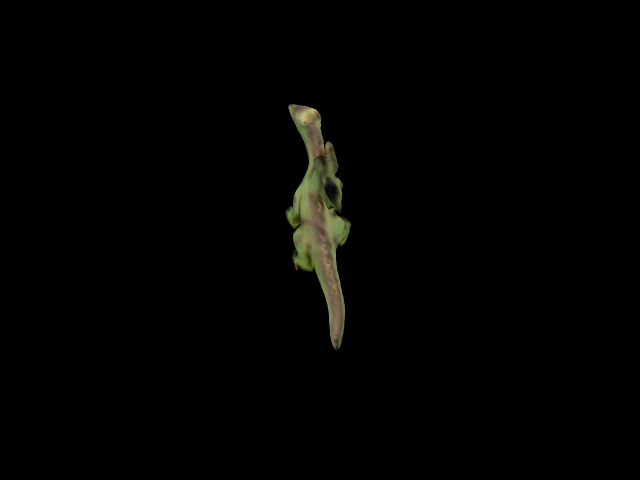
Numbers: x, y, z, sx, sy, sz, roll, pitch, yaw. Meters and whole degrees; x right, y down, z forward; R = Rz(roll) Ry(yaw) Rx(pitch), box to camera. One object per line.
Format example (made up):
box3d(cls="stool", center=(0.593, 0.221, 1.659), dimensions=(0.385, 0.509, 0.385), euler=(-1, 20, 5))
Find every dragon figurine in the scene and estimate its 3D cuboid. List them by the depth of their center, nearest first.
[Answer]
box3d(cls="dragon figurine", center=(0.003, -0.043, 0.850), dimensions=(0.122, 0.417, 0.238), euler=(-11, -23, -4))
